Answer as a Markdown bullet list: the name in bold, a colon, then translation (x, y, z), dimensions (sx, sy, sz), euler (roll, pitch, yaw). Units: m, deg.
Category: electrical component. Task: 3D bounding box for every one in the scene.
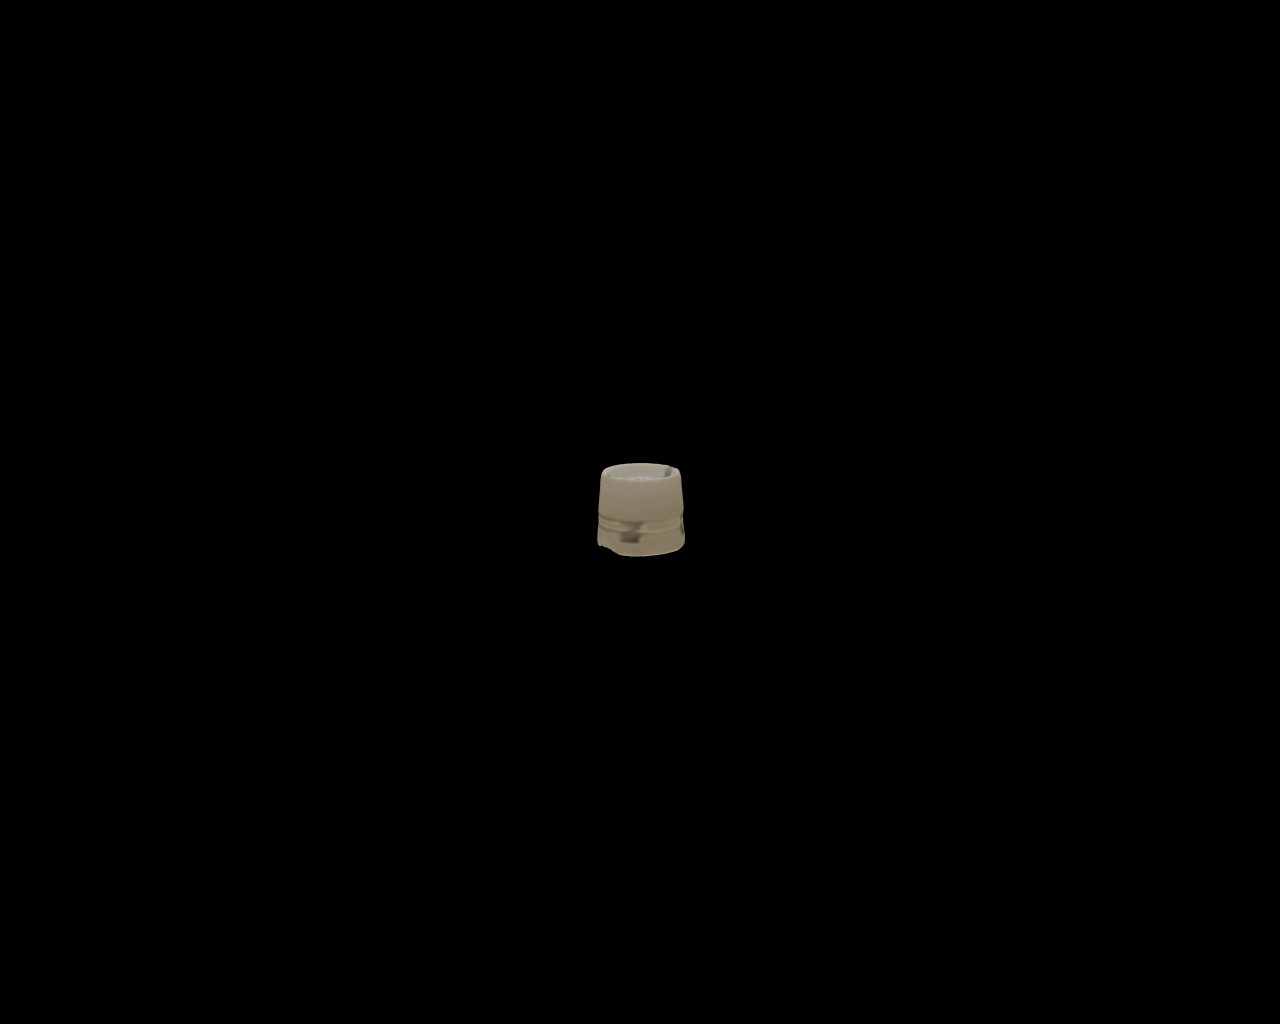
- **electrical component**: translation (0.001, -0.003, 0.650), dimensions (0.055, 0.047, 0.055), euler (0, 15, 0)
